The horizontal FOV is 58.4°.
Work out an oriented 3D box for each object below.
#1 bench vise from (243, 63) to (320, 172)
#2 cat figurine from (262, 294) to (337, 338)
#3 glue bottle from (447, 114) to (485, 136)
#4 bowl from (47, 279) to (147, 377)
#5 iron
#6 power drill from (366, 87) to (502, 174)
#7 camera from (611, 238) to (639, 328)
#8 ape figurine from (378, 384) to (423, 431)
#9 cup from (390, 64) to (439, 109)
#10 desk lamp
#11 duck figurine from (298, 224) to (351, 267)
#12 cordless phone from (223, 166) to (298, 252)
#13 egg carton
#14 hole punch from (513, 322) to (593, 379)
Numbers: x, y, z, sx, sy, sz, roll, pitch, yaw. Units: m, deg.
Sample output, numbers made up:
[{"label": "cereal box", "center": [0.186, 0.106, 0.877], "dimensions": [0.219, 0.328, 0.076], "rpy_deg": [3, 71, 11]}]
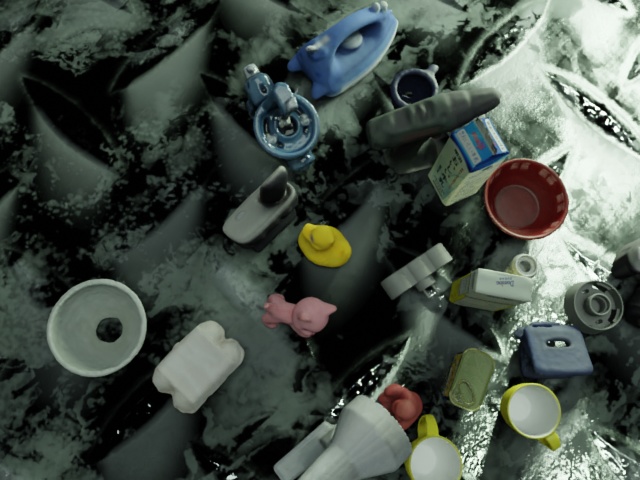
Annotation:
[{"label": "bench vise", "center": [-0.088, -0.236, 1.033], "dimensions": [0.207, 0.220, 0.121], "rpy_deg": [40, 78, 8]}, {"label": "cat figurine", "center": [-0.039, 0.129, 0.998], "dimensions": [0.127, 0.118, 0.067], "rpy_deg": [13, 76, 1]}, {"label": "glue bottle", "center": [0.277, -0.234, 1.069], "dimensions": [0.037, 0.173, 0.078], "rpy_deg": [-32, 79, -9]}, {"label": "bowl", "center": [-0.378, 0.155, 1.001], "dimensions": [0.167, 0.075, 0.167], "rpy_deg": [1, 76, -2]}, {"label": "iron", "center": [0.062, -0.397, 1.117], "dimensions": [0.258, 0.141, 0.118], "rpy_deg": [-39, 80, -10]}, {"label": "power drill", "center": [0.192, -0.197, 1.039], "dimensions": [0.229, 0.208, 0.075], "rpy_deg": [-15, 77, -5]}, {"label": "camera", "center": [0.606, 0.086, 1.040], "dimensions": [0.143, 0.101, 0.137], "rpy_deg": [37, 78, 7]}, {"label": "ape figurine", "center": [0.142, 0.287, 0.979], "dimensions": [0.076, 0.092, 0.078], "rpy_deg": [4, 76, -1]}, {"label": "cup", "center": [0.185, -0.283, 1.118], "dimensions": [0.091, 0.095, 0.118], "rpy_deg": [37, 78, 7]}, {"label": "desk lamp", "center": [0.031, 0.346, 0.898], "dimensions": [0.203, 0.213, 0.118], "rpy_deg": [-39, 80, -10]}, {"label": "duck figurine", "center": [0.010, 0.004, 1.047], "dimensions": [0.104, 0.086, 0.077], "rpy_deg": [30, 77, 5]}, {"label": "cordless phone", "center": [-0.107, -0.062, 1.007], "dimensions": [0.094, 0.185, 0.148], "rpy_deg": [39, 78, 8]}, {"label": "egg carton", "center": [-0.211, 0.218, 0.995], "dimensions": [0.107, 0.069, 0.150], "rpy_deg": [41, 78, 8]}, {"label": "hole punch", "center": [0.411, 0.194, 1.012], "dimensions": [0.108, 0.091, 0.101], "rpy_deg": [-1, 76, -2]}]
